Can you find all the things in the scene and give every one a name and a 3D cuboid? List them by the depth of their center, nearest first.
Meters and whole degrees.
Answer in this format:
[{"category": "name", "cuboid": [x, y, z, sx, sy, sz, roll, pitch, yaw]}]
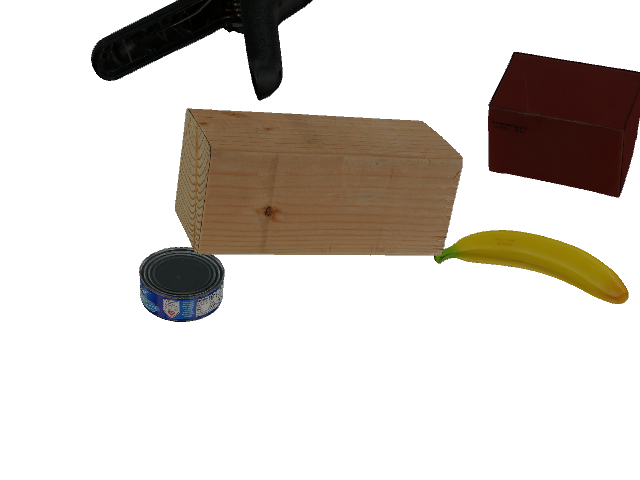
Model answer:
[{"category": "foam brick", "cuboid": [0.139, -0.067, 0.607, 0.078, 0.051, 0.053, 15, -38, 21]}, {"category": "clamp", "cuboid": [-0.042, -0.139, 0.638, 0.120, 0.039, 0.171, 22, 54, 25]}, {"category": "wood block", "cuboid": [-0.003, -0.046, 0.857, 0.205, 0.091, 0.090, 1, 26, -20]}, {"category": "banana", "cuboid": [0.218, 0.023, 1.080, 0.198, 0.037, 0.069, 11, 47, 26]}, {"category": "tuna can", "cuboid": [-0.141, 0.044, 1.083, 0.086, 0.034, 0.086, 4, 35, -3]}]
